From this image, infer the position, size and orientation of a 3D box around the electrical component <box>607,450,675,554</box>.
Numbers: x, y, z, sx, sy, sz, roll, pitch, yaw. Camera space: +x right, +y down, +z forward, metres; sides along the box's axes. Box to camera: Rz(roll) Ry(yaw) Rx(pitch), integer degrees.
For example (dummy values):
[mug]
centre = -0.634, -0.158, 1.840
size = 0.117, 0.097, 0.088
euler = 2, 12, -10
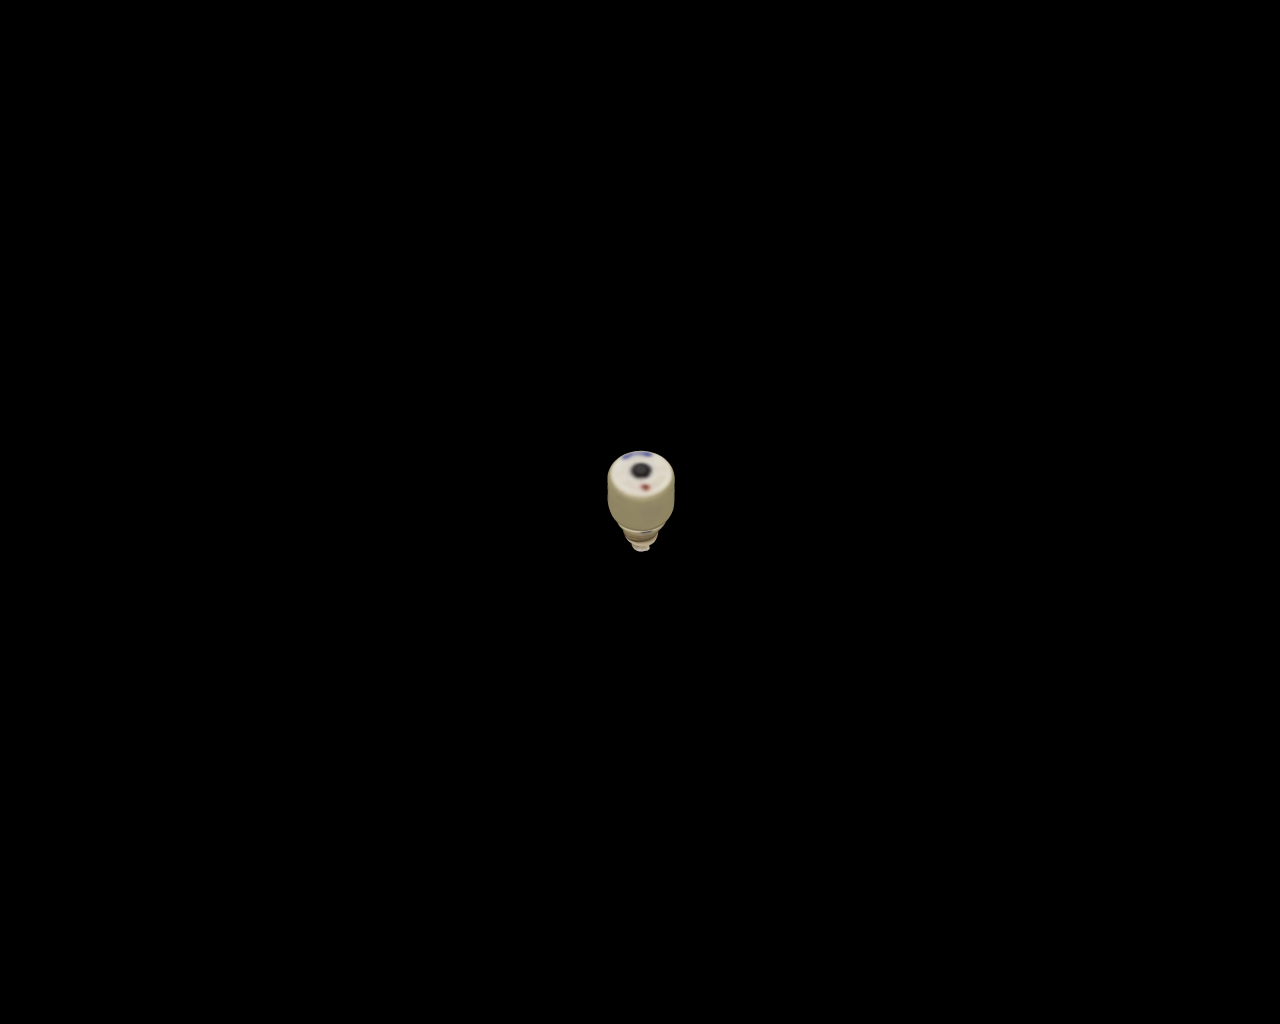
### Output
[electrical component]
centre = 0.001, -0.003, 0.650
size = 0.040, 0.040, 0.078
euler = 0, -39, 0
